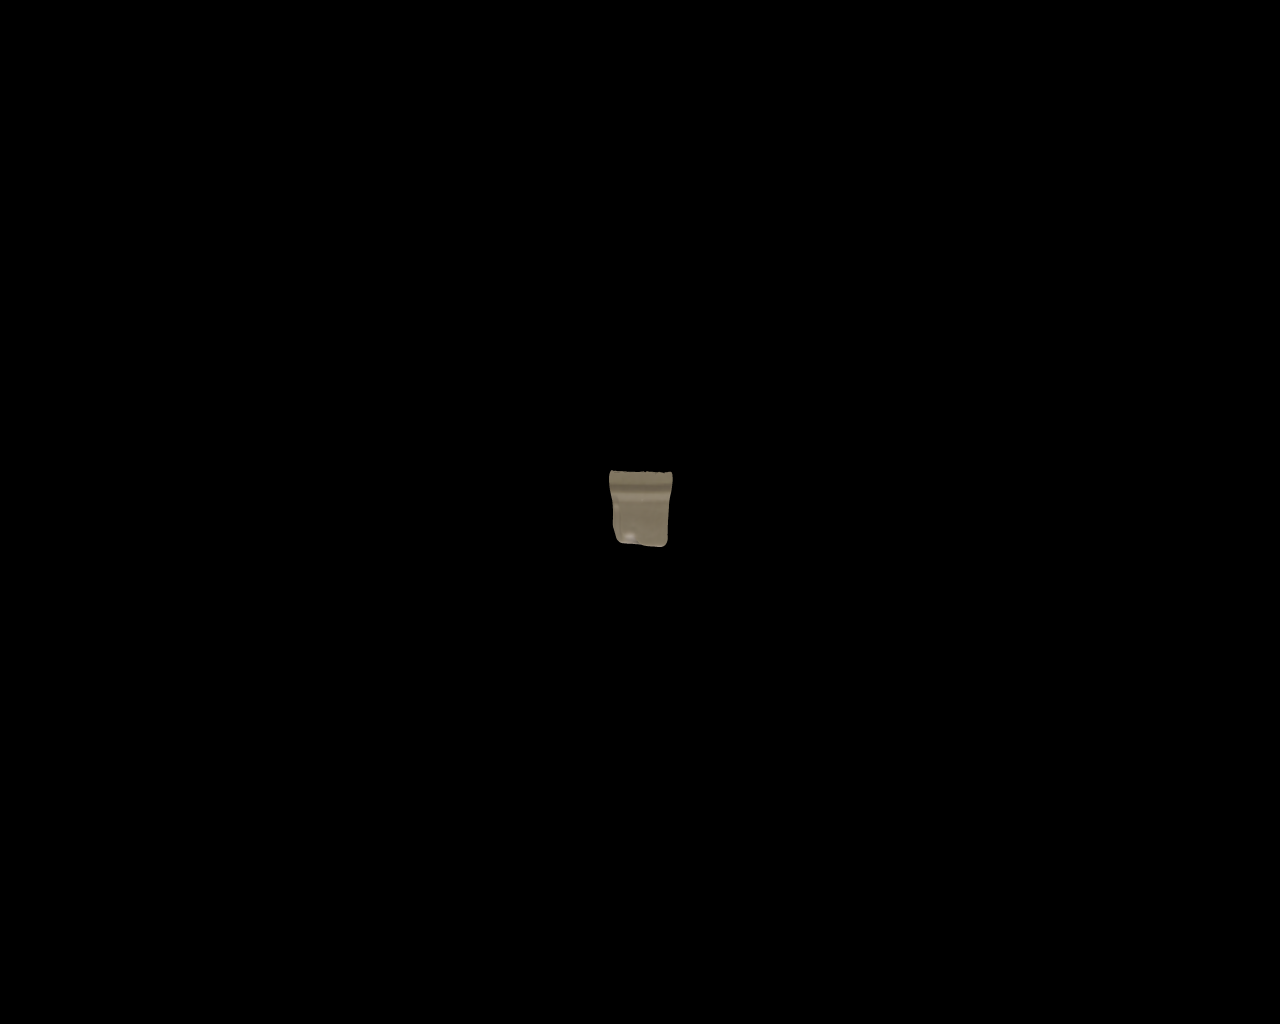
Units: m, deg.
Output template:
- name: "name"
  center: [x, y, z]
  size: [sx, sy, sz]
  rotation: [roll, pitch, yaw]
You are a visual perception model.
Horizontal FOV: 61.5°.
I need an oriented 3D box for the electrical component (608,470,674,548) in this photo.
- name: "electrical component"
  center: [0.001, -0.003, 0.650]
  size: [0.040, 0.046, 0.040]
  rotation: [0, 2, 0]
